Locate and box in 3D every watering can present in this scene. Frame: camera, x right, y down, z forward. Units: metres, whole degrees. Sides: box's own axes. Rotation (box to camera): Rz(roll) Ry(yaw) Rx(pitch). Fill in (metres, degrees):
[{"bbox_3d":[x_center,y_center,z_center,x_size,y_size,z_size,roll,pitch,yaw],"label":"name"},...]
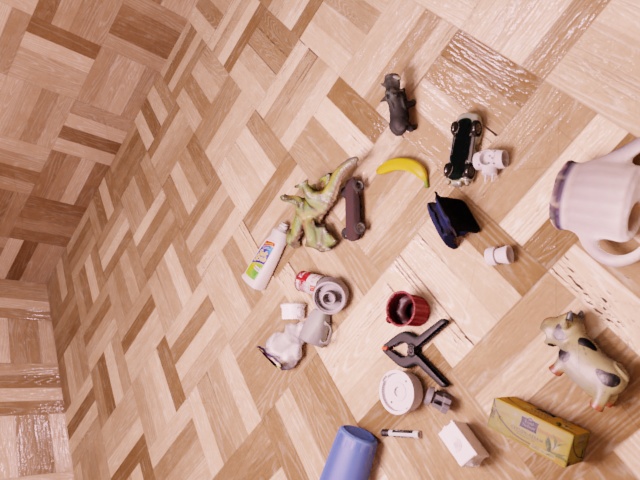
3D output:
[{"bbox_3d":[0.602,-0.122,1.055,0.225,0.103,0.348,15,90,47],"label":"watering can"}]

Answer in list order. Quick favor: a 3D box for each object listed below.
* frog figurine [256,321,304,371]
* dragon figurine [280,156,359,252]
[{"bbox_3d":[-0.101,0.330,1.648,0.161,0.121,0.138,-43,30,-20],"label":"frog figurine"},{"bbox_3d":[0.005,-0.083,1.652,0.405,0.123,0.245,-26,76,45],"label":"dragon figurine"}]
